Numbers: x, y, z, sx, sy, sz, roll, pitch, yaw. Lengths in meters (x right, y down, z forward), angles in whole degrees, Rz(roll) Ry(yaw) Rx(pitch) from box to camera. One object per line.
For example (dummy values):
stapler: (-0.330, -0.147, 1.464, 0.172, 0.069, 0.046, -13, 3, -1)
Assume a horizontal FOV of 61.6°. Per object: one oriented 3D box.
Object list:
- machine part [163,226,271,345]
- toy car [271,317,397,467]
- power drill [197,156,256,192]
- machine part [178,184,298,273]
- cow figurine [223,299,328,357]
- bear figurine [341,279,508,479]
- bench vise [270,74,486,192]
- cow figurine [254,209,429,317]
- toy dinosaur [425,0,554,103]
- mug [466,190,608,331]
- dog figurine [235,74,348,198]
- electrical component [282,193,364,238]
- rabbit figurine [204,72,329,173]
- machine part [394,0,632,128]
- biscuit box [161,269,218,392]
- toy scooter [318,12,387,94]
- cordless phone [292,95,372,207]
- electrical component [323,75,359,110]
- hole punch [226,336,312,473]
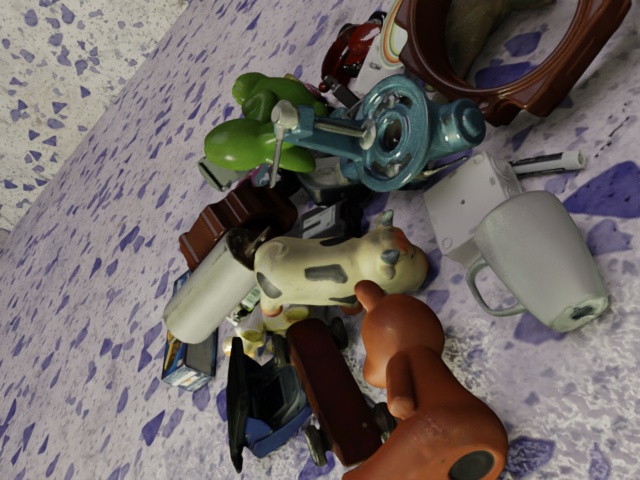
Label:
machine part: (-0.140, 0.064, 0.728, 0.243, 0.079, 0.079, -47, 34, 27)
toy car: (0.010, 0.157, 0.575, 0.089, 0.053, 0.202, -13, 35, -15)
power drill: (-0.150, -0.174, 1.023, 0.232, 0.086, 0.207, -25, 18, 30)
machine part: (-0.119, -0.011, 0.794, 0.179, 0.179, 0.056, -43, 70, 19)
cow figurine: (-0.065, 0.099, 0.723, 0.167, 0.068, 0.098, -29, 37, 30)
bear figurine: (0.073, 0.135, 0.477, 0.132, 0.120, 0.196, -52, 32, 13)
bench vise: (0.044, -0.109, 0.584, 0.224, 0.240, 0.128, 7, 94, 55)
cow figurine: (0.023, 0.027, 0.601, 0.195, 0.127, 0.085, -1, 55, 2)
toy dinosaur: (0.205, -0.325, 0.719, 0.199, 0.105, 0.471, -3, 63, 59)
mug: (0.183, 0.028, 0.463, 0.109, 0.080, 0.107, -37, 47, 18)
dog figurine: (-0.059, -0.156, 0.900, 0.219, 0.108, 0.192, -54, 34, 8)
electrical component: (-0.001, -0.002, 0.704, 0.119, 0.047, 0.075, -31, 36, 25)
rabbit figurine: (-0.073, -0.138, 0.728, 0.159, 0.121, 0.170, 19, 42, 25)
machine part: (0.194, -0.240, 0.568, 0.202, 0.087, 0.201, 46, 120, 26)
biscuit box: (-0.207, 0.139, 0.875, 0.063, 0.059, 0.203, -37, 38, 27)
toy scooter: (0.057, -0.306, 0.906, 0.135, 0.075, 0.184, -58, 30, -3)
cordless phone: (0.050, -0.131, 0.763, 0.184, 0.088, 0.147, -45, 34, 9)
electrical component: (0.046, -0.227, 0.863, 0.021, 0.094, 0.063, -48, -3, 17)
hole punch: (-0.068, 0.189, 0.652, 0.142, 0.092, 0.115, -113, 32, -49)
